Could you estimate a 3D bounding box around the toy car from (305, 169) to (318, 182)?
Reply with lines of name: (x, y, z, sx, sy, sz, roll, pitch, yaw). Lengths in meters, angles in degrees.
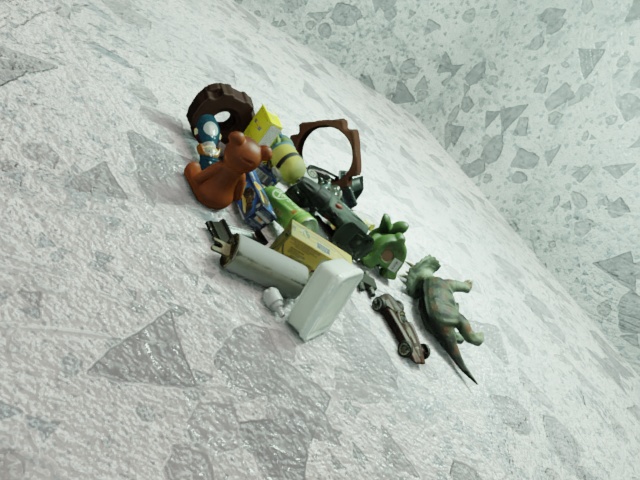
toy car: (-0.087, -0.201, 1.535, 0.202, 0.073, 0.056, 39, 42, -3)

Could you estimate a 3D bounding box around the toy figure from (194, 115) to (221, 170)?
toy figure: (-0.273, -0.231, 1.303, 0.064, 0.057, 0.154, -6, 65, -3)

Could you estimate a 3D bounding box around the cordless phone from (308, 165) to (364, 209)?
cordless phone: (0.044, -0.185, 1.723, 0.184, 0.088, 0.147, 24, 28, -9)

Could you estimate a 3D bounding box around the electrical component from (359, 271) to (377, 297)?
electrical component: (0.115, 0.106, 1.378, 0.063, 0.021, 0.094, 28, 28, -24)

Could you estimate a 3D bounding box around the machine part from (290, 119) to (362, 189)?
machine part: (0.019, -0.252, 1.589, 0.087, 0.201, 0.201, -39, 126, -72)

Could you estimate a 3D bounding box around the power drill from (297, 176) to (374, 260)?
power drill: (0.042, -0.049, 1.328, 0.232, 0.086, 0.207, 38, 8, -29)

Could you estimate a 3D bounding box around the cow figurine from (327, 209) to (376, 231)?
cow figurine: (0.077, -0.060, 1.546, 0.167, 0.068, 0.098, 14, 29, -51)

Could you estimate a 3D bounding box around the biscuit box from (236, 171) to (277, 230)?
biscuit box: (-0.170, -0.115, 1.277, 0.062, 0.059, 0.203, 43, 15, -50)

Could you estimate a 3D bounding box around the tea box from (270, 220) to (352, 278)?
tea box: (-0.021, 0.043, 1.199, 0.169, 0.098, 0.068, 34, 26, -19)

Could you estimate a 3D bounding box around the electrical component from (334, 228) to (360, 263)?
electrical component: (0.066, 0.011, 1.441, 0.078, 0.045, 0.102, 13, 36, -44)

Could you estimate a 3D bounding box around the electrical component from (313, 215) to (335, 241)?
electrical component: (-0.003, -0.004, 1.353, 0.115, 0.058, 0.134, 48, 26, 12)

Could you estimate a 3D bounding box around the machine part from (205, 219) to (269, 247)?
machine part: (-0.175, -0.008, 1.136, 0.139, 0.039, 0.084, 10, 33, -46)

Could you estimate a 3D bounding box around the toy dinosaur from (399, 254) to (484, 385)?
toy dinosaur: (0.321, 0.186, 1.442, 0.192, 0.131, 0.405, 20, 34, -15)

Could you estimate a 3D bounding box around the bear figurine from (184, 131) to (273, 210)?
bear figurine: (-0.201, -0.165, 1.171, 0.120, 0.195, 0.132, 18, 32, -35)

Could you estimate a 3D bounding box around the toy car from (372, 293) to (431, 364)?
toy car: (0.199, 0.209, 1.294, 0.089, 0.053, 0.202, 21, 29, -43)

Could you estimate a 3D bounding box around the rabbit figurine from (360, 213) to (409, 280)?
rabbit figurine: (0.172, 0.005, 1.509, 0.121, 0.159, 0.170, 21, 14, -17)

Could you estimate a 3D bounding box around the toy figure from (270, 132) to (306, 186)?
toy figure: (-0.095, -0.221, 1.410, 0.082, 0.089, 0.180, 18, 40, -36)

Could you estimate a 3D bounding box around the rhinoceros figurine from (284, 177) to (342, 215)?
rhinoceros figurine: (-0.020, -0.123, 1.465, 0.190, 0.112, 0.073, -8, 50, -49)

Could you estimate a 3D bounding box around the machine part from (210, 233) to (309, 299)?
machine part: (-0.110, 0.053, 1.078, 0.243, 0.079, 0.079, 27, 28, -26)

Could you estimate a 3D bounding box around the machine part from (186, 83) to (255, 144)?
machine part: (-0.252, -0.315, 1.386, 0.179, 0.179, 0.056, 18, 35, -40)
